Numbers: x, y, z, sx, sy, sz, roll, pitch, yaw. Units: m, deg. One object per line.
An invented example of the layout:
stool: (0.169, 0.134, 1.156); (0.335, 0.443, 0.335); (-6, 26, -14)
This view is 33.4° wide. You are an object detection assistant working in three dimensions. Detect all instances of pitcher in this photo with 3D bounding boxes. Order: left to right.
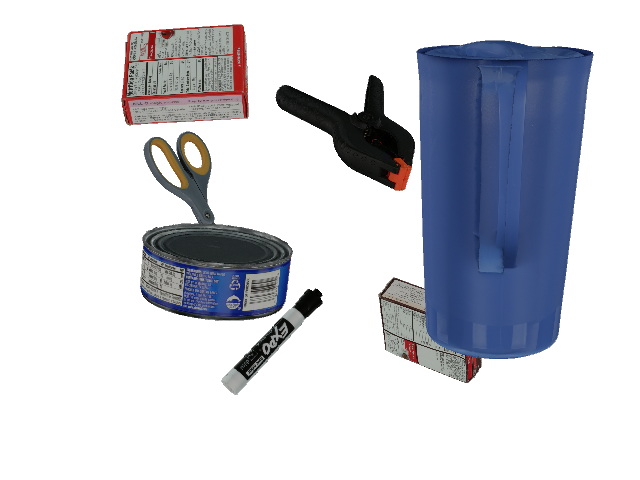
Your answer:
pitcher: (0.138, -0.032, 0.836); (0.149, 0.243, 0.145); (-10, 18, -34)

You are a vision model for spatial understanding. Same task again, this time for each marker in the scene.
marker: (-0.041, 0.088, 0.954); (0.121, 0.020, 0.020); (-46, 18, -18)

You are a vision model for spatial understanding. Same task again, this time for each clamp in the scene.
clamp: (0.030, -0.110, 1.046); (0.120, 0.039, 0.171); (-9, 41, -16)

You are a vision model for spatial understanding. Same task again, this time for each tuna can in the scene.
tuna can: (-0.060, 0.017, 0.613); (0.086, 0.034, 0.086); (6, 14, -2)

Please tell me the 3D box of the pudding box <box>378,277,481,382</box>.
pudding box: (0.122, 0.099, 1.184); (0.114, 0.090, 0.039); (18, 45, 29)

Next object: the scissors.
scissors: (-0.128, -0.044, 1.239); (0.016, 0.201, 0.096); (-24, 19, 43)

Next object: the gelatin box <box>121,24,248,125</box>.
gelatin box: (-0.098, -0.120, 0.775); (0.089, 0.073, 0.030); (-4, -38, 0)
